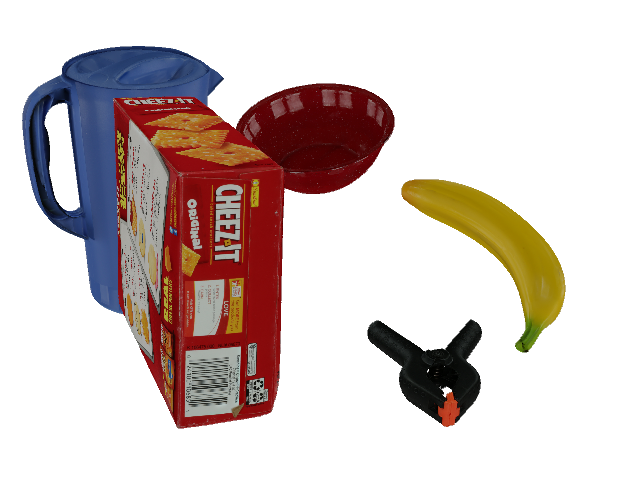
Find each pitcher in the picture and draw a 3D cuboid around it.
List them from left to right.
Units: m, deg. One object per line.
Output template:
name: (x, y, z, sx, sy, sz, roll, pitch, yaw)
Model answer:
pitcher: (-0.180, -0.053, 1.009, 0.149, 0.243, 0.144, 9, 26, 12)

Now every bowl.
bowl: (-0.004, -0.096, 1.086, 0.162, 0.055, 0.162, -4, 39, 3)

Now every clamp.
clamp: (0.124, 0.125, 1.070, 0.120, 0.039, 0.171, -10, 29, -9)

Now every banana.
banana: (0.137, 0.003, 0.841, 0.069, 0.037, 0.198, -17, 44, -17)

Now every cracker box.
cracker box: (-0.088, 0.002, 0.720, 0.072, 0.164, 0.214, -4, 20, -19)
